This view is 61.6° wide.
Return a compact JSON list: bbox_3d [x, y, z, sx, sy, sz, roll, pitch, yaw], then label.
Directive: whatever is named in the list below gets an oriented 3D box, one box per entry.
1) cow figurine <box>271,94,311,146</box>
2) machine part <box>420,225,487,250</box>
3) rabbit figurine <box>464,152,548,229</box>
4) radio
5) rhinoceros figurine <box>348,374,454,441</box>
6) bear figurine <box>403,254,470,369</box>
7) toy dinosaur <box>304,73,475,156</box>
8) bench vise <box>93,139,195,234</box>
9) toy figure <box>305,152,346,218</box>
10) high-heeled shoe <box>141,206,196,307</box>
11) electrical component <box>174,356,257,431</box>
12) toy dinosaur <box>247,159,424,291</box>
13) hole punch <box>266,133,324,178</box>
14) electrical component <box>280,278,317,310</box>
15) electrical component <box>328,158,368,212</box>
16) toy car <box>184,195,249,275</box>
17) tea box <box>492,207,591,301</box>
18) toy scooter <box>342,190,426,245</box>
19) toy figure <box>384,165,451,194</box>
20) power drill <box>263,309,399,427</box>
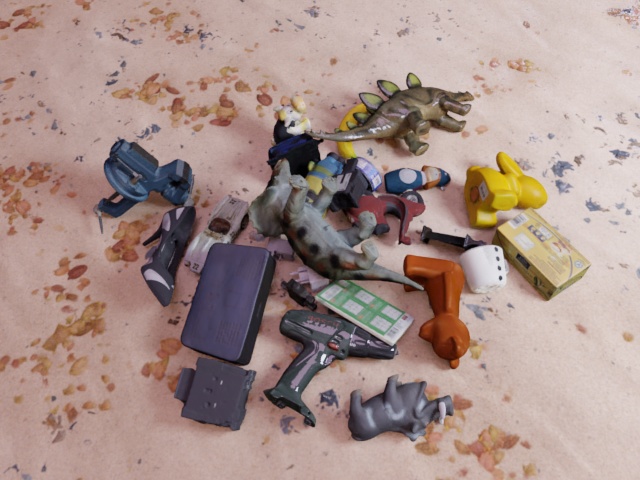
[{"bbox_3d":[-0.076,-0.271,1.267,0.098,0.167,0.068,-26,65,-12],"label":"cow figurine"},{"bbox_3d":[0.282,0.002,1.130,0.139,0.084,0.039,13,92,23],"label":"machine part"},{"bbox_3d":[0.407,-0.105,1.173,0.173,0.121,0.162,0,48,-11],"label":"rabbit figurine"},{"bbox_3d":[-0.180,0.123,1.072,0.131,0.073,0.229,10,70,12],"label":"radio"},{"bbox_3d":[0.141,0.302,0.955,0.190,0.073,0.112,-13,57,-2],"label":"rhinoceros figurine"},{"bbox_3d":[0.219,0.138,1.026,0.132,0.120,0.196,4,64,11],"label":"bear figurine"},{"bbox_3d":[0.192,-0.293,1.272,0.471,0.105,0.199,-25,56,-28],"label":"toy dinosaur"},{"bbox_3d":[-0.413,-0.115,1.223,0.241,0.223,0.129,-32,51,21],"label":"bench vise"},{"bbox_3d":[-0.007,-0.119,1.206,0.082,0.089,0.180,26,75,24],"label":"toy figure"},{"bbox_3d":[-0.304,0.028,1.145,0.145,0.086,0.249,-32,48,-1],"label":"high-heeled shoe"},{"bbox_3d":[-0.198,0.281,0.996,0.134,0.058,0.115,10,72,10],"label":"electrical component"},{"bbox_3d":[0.005,-0.001,1.063,0.405,0.192,0.131,50,45,12],"label":"toy dinosaur"},{"bbox_3d":[-0.063,-0.197,1.257,0.142,0.115,0.092,-23,52,-9],"label":"hole punch"},{"bbox_3d":[-0.046,0.106,1.096,0.094,0.063,0.021,35,68,24],"label":"electrical component"},{"bbox_3d":[0.060,-0.120,1.162,0.075,0.047,0.119,-10,43,32],"label":"electrical component"},{"bbox_3d":[-0.226,-0.011,1.188,0.074,0.056,0.202,20,62,16],"label":"toy car"},{"bbox_3d":[0.448,0.027,1.096,0.098,0.068,0.170,-29,62,-11],"label":"tea box"},{"bbox_3d":[0.142,-0.044,1.165,0.184,0.075,0.135,-2,56,0],"label":"toy scooter"},{"bbox_3d":[0.225,-0.137,1.226,0.155,0.058,0.064,-7,97,-1],"label":"toy figure"},{"bbox_3d":[0.006,0.236,1.005,0.232,0.086,0.207,23,68,17],"label":"power drill"}]
